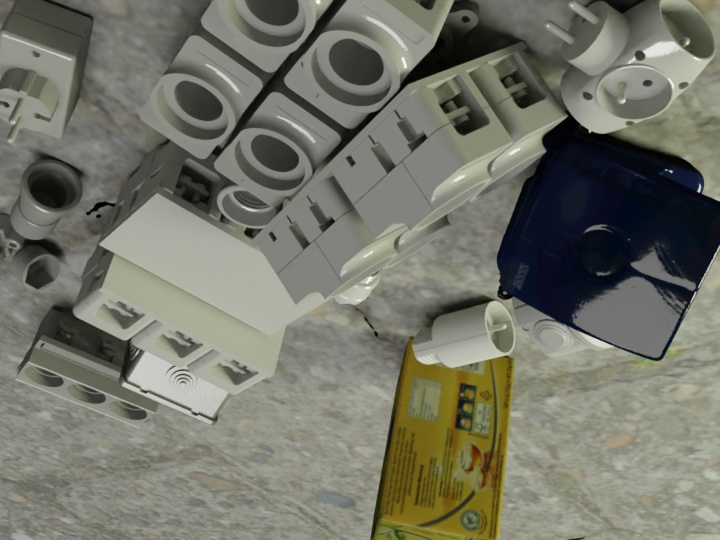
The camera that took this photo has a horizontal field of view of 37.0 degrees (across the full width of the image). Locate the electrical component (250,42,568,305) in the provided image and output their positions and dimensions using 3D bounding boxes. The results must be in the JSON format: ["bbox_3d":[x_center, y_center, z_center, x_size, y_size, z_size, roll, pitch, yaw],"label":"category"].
[{"bbox_3d":[0.028,-0.051,0.658,0.060,0.105,0.186,57,139,6],"label":"electrical component"}]

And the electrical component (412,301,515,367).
[{"bbox_3d":[0.078,0.055,0.860,0.081,0.043,0.043,-18,136,36],"label":"electrical component"}]

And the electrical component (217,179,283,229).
[{"bbox_3d":[-0.069,-0.063,0.726,0.045,0.055,0.045,8,145,6],"label":"electrical component"}]

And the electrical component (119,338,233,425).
[{"bbox_3d":[-0.148,0.072,0.905,0.100,0.099,0.048,27,114,-18],"label":"electrical component"}]

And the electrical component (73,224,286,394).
[{"bbox_3d":[-0.135,0.023,0.837,0.150,0.089,0.062,30,141,-25],"label":"electrical component"}]

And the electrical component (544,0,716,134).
[{"bbox_3d":[0.138,-0.121,0.592,0.079,0.044,0.077,27,142,-21],"label":"electrical component"}]

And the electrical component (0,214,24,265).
[{"bbox_3d":[-0.310,-0.016,0.864,0.066,0.055,0.048,11,145,0],"label":"electrical component"}]

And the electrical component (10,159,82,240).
[{"bbox_3d":[-0.239,-0.050,0.809,0.044,0.044,0.065,26,148,-19],"label":"electrical component"}]

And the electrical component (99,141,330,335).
[{"bbox_3d":[-0.096,-0.025,0.782,0.150,0.061,0.089,31,141,-25],"label":"electrical component"}]

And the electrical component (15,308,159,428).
[{"bbox_3d":[-0.242,0.089,0.985,0.121,0.063,0.079,26,143,-19],"label":"electrical component"}]

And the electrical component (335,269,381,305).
[{"bbox_3d":[0.000,0.000,0.814,0.035,0.035,0.061,22,142,-14],"label":"electrical component"}]

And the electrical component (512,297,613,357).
[{"bbox_3d":[0.150,0.021,0.760,0.080,0.080,0.051,33,145,-27],"label":"electrical component"}]

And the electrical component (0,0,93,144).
[{"bbox_3d":[-0.207,-0.114,0.677,0.047,0.075,0.083,19,145,-10],"label":"electrical component"}]

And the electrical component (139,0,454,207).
[{"bbox_3d":[-0.042,-0.120,0.617,0.105,0.060,0.186,34,141,-14],"label":"electrical component"}]
